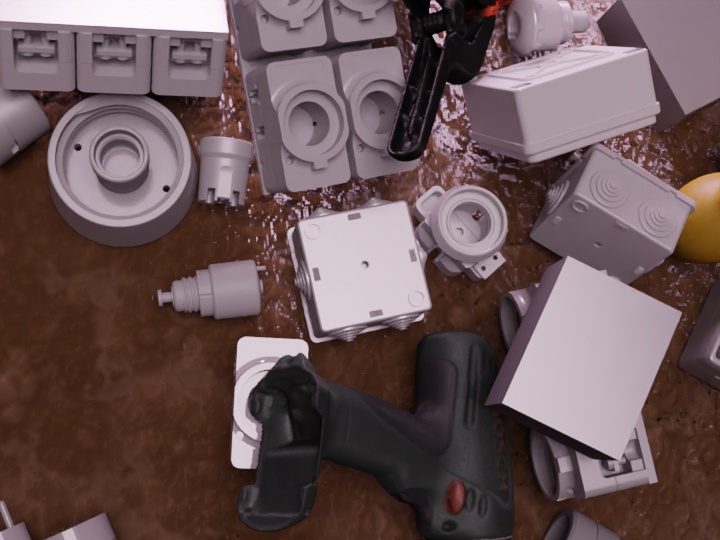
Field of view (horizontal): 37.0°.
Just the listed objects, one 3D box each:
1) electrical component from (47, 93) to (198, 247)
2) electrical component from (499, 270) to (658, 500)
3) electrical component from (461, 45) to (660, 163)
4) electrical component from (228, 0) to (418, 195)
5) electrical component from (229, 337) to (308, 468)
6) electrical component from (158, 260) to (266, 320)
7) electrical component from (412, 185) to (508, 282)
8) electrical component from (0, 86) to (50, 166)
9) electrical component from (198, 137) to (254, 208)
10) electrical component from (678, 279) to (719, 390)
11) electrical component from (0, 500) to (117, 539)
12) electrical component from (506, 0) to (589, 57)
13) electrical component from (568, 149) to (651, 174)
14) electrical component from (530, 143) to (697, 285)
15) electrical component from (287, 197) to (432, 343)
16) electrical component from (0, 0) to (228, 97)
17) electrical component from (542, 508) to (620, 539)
[{"bbox_3d":[-0.170,-0.075,0.767,0.108,0.060,0.108,2,80,-9],"label":"electrical component"},{"bbox_3d":[0.150,0.085,0.776,0.062,0.089,0.150,-11,82,-11],"label":"electrical component"},{"bbox_3d":[0.146,-0.126,0.799,0.109,0.109,0.056,-19,107,-12],"label":"electrical component"},{"bbox_3d":[-0.027,-0.155,0.771,0.105,0.060,0.186,-13,97,-23],"label":"electrical component"},{"bbox_3d":[-0.065,0.094,0.757,0.050,0.055,0.089,4,80,-9],"label":"electrical component"},{"bbox_3d":[-0.105,0.016,0.772,0.078,0.040,0.040,-6,81,-10],"label":"electrical component"},{"bbox_3d":[0.077,-0.031,0.801,0.058,0.057,0.078,-41,89,-13],"label":"electrical component"},{"bbox_3d":[-0.254,-0.108,0.764,0.047,0.055,0.055,-37,88,-17],"label":"electrical component"},{"bbox_3d":[-0.100,-0.071,0.790,0.040,0.040,0.046,6,85,-8],"label":"electrical component"},{"bbox_3d":[0.299,0.044,0.822,0.062,0.061,0.096,29,77,-3],"label":"electrical component"},{"bbox_3d":[-0.235,0.191,0.715,0.138,0.052,0.073,-23,85,-13],"label":"electrical component"},{"bbox_3d":[0.150,-0.194,0.849,0.062,0.048,0.048,-7,81,-17],"label":"electrical component"},{"bbox_3d":[0.198,-0.069,0.836,0.078,0.040,0.040,33,77,-3],"label":"electrical component"},{"bbox_3d":[0.185,-0.036,0.799,0.100,0.099,0.048,31,64,-3],"label":"electrical component"},{"bbox_3d":[0.000,0.000,0.788,0.100,0.048,0.099,-12,82,-11],"label":"electrical component"},{"bbox_3d":[-0.173,-0.168,0.753,0.150,0.061,0.089,0,45,-13],"label":"electrical component"},{"bbox_3d":[0.151,0.249,0.767,0.074,0.052,0.138,31,77,-3],"label":"electrical component"}]
